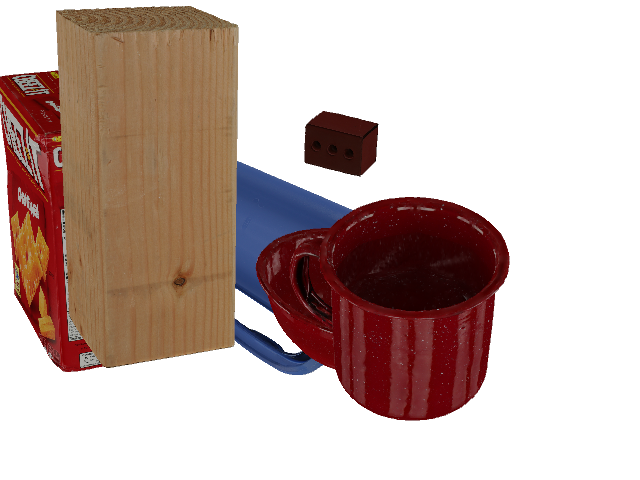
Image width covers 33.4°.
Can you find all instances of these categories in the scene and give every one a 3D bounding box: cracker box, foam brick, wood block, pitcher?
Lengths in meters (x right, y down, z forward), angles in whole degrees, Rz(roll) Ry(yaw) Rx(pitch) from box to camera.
[{"bbox_3d":[-0.220,-0.019,0.909,0.072,0.214,0.164,-11,28,-26],"label":"cracker box"},{"bbox_3d":[0.025,-0.118,1.295,0.078,0.053,0.051,15,32,22],"label":"foam brick"},{"bbox_3d":[-0.109,-0.037,0.671,0.090,0.206,0.090,-7,22,-25],"label":"wood block"},{"bbox_3d":[-0.045,0.013,1.041,0.243,0.145,0.149,27,29,28],"label":"pitcher"}]

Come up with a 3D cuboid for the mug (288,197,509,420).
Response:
[{"bbox_3d":[0.036,0.034,0.551,0.117,0.081,0.093,16,42,21],"label":"mug"}]

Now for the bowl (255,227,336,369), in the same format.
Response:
[{"bbox_3d":[0.028,0.052,0.802,0.162,0.055,0.162,8,28,-5],"label":"bowl"}]
